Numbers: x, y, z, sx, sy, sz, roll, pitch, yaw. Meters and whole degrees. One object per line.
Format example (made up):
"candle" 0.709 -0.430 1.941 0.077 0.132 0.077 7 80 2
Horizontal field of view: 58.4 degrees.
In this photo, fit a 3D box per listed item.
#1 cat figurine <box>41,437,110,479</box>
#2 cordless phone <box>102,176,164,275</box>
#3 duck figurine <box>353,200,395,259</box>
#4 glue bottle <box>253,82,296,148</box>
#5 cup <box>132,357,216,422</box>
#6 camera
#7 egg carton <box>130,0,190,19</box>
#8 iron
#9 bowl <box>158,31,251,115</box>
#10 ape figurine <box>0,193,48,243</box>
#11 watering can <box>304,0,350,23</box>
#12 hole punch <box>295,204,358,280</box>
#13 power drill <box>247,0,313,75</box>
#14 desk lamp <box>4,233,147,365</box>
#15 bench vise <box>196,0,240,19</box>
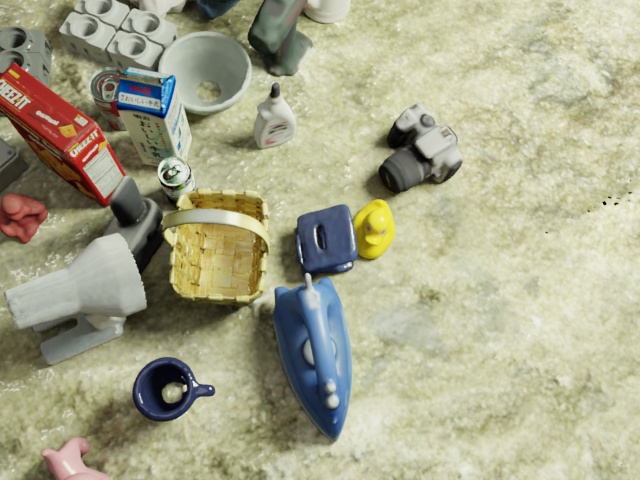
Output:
"cat figurine" -0.348 0.343 0.807 0.067 0.118 0.127 -38 78 -15
"cordless phone" -0.317 -0.019 0.895 0.094 0.185 0.148 22 71 3
"duck figurine" 0.096 -0.027 0.984 0.077 0.086 0.104 15 71 1
"glue bottle" -0.078 -0.219 0.988 0.078 0.173 0.037 -23 75 -11
"cup" -0.214 0.229 0.868 0.118 0.095 0.091 2 71 -4
"camera" 0.167 -0.158 1.026 0.137 0.101 0.143 -33 77 -14
"egg carton" -0.300 -0.494 1.117 0.150 0.069 0.107 -40 79 -15
"iron" 0.001 0.177 0.878 0.119 0.141 0.258 -12 73 -8
"bowl" -0.207 -0.294 1.055 0.167 0.075 0.167 1 71 -4
"ape figurine" -0.494 -0.046 0.939 0.078 0.092 0.076 -19 74 -10
"watering can" 0.015 -0.508 1.081 0.101 0.194 0.173 18 71 2
"hole punch" 0.009 0.003 0.964 0.101 0.091 0.108 -7 72 -7
"power drill" -0.054 -0.407 1.034 0.075 0.208 0.230 26 71 5
"desk lamp" -0.349 0.091 0.841 0.203 0.213 0.118 -25 75 -12
"bench vise" -0.153 -0.540 1.065 0.121 0.220 0.208 33 72 7
